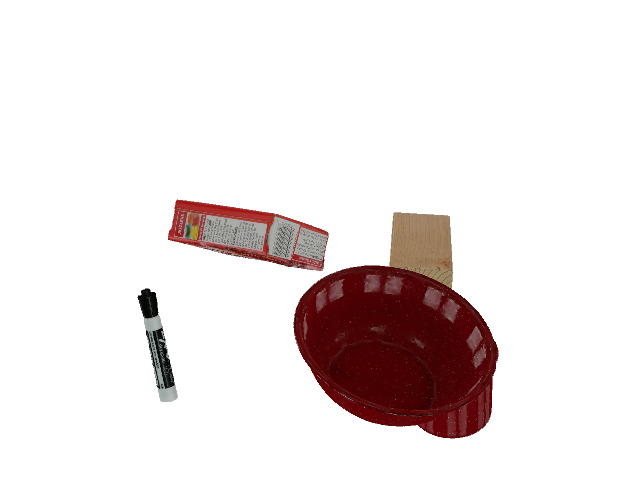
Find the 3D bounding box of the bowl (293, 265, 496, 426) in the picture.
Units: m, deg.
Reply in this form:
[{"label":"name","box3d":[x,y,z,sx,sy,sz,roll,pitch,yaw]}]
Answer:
[{"label":"bowl","box3d":[0.055,0.093,0.845,0.162,0.055,0.162,7,39,-6]}]

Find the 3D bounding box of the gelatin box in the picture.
[{"label":"gelatin box","box3d":[-0.045,-0.002,0.701,0.073,0.030,0.089,9,-4,24]}]

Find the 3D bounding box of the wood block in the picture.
[{"label":"wood block","box3d":[0.148,0.039,1.593,0.091,0.090,0.206,4,24,4]}]

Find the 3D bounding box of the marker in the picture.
[{"label":"marker","box3d":[-0.168,0.108,1.100,0.020,0.121,0.020,-9,14,2]}]

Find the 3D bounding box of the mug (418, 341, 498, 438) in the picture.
[{"label":"mug","box3d":[0.133,0.134,1.064,0.093,0.081,0.117,8,35,20]}]
